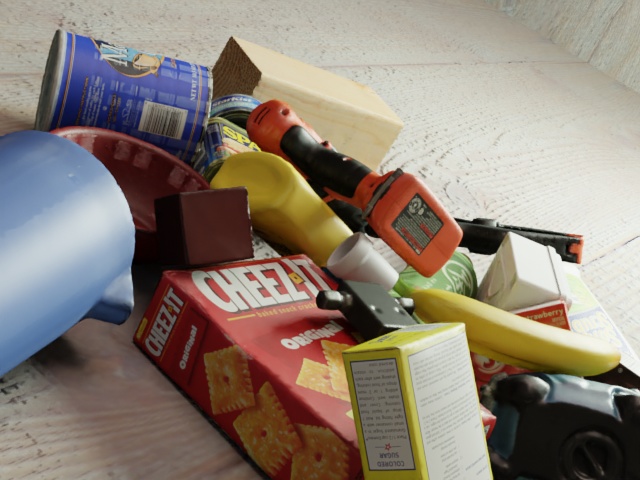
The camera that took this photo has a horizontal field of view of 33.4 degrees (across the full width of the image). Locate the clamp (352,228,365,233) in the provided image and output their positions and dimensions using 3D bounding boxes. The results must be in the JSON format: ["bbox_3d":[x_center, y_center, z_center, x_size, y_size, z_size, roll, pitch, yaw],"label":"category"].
[{"bbox_3d":[0.011,-0.061,1.143,0.120,0.039,0.171,37,18,0],"label":"clamp"}]

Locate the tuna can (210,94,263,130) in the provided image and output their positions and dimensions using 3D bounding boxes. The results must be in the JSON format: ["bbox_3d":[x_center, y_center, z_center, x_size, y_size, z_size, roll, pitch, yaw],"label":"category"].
[{"bbox_3d":[-0.083,-0.100,1.067,0.086,0.086,0.034,18,27,-21],"label":"tuna can"}]

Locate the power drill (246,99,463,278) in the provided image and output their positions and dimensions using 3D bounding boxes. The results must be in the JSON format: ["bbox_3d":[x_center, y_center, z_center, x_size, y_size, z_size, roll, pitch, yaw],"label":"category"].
[{"bbox_3d":[0.035,-0.036,0.938,0.188,0.057,0.184,32,-7,44],"label":"power drill"}]

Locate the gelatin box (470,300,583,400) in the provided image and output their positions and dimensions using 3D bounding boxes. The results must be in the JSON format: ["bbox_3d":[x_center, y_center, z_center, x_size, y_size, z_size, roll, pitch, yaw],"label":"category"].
[{"bbox_3d":[0.170,0.096,0.899,0.089,0.073,0.030,-13,1,11],"label":"gelatin box"}]

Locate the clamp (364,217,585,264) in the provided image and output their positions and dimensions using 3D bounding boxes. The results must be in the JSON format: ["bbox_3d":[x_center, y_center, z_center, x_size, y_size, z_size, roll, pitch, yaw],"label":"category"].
[{"bbox_3d":[0.157,-0.004,1.077,0.210,0.036,0.164,10,7,30],"label":"clamp"}]

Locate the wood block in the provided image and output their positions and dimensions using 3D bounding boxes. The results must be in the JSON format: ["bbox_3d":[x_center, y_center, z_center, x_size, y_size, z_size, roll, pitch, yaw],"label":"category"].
[{"bbox_3d":[-0.021,-0.142,1.196,0.205,0.090,0.091,14,27,-39],"label":"wood block"}]

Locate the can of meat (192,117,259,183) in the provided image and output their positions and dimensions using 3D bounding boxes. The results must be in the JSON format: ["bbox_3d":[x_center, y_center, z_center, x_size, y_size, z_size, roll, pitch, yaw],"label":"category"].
[{"bbox_3d":[-0.075,-0.061,1.020,0.102,0.057,0.084,27,24,-26],"label":"can of meat"}]

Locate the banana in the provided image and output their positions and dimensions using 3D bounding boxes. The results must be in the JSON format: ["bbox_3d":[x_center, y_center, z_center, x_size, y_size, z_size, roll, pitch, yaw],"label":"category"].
[{"bbox_3d":[0.154,0.072,0.834,0.197,0.037,0.069,20,27,-8],"label":"banana"}]

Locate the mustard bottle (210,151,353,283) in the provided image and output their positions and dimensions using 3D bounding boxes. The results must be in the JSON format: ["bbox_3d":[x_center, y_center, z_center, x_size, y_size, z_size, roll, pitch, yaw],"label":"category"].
[{"bbox_3d":[-0.006,0.002,0.913,0.096,0.058,0.191,18,-20,45],"label":"mustard bottle"}]

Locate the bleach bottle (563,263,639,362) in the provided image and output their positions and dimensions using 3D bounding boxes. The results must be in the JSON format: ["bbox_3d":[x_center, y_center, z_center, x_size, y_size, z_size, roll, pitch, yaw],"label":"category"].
[{"bbox_3d":[0.264,0.117,1.022,0.102,0.068,0.251,8,32,-31],"label":"bleach bottle"}]

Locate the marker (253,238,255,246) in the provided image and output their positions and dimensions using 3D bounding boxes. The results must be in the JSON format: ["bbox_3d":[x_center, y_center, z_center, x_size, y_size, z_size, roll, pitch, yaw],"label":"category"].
[{"bbox_3d":[-0.108,-0.026,0.970,0.121,0.020,0.020,35,24,17],"label":"marker"}]

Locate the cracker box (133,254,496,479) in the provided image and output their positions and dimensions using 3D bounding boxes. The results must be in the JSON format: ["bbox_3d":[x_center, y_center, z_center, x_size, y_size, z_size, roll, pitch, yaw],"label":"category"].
[{"bbox_3d":[-0.001,0.098,0.762,0.214,0.072,0.163,40,26,29],"label":"cracker box"}]

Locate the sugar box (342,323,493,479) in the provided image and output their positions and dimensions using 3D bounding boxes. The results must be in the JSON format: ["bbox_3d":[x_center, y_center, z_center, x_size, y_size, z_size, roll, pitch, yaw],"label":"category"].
[{"bbox_3d":[0.066,0.143,0.639,0.048,0.176,0.093,-7,2,33],"label":"sugar box"}]

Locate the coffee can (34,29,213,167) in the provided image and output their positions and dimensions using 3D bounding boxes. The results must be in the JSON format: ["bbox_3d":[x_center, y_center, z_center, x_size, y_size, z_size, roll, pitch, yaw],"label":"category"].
[{"bbox_3d":[-0.180,-0.125,0.975,0.140,0.103,0.103,11,28,-20],"label":"coffee can"}]

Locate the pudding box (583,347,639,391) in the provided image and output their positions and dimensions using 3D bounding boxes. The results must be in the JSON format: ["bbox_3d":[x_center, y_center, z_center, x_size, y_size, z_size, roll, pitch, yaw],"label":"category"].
[{"bbox_3d":[0.261,0.153,0.906,0.114,0.090,0.039,38,24,25],"label":"pudding box"}]

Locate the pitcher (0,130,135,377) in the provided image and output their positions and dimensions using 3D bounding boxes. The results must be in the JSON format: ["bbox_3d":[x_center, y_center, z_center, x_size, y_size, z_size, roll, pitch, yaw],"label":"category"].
[{"bbox_3d":[-0.226,0.023,0.611,0.149,0.145,0.242,0,19,19],"label":"pitcher"}]

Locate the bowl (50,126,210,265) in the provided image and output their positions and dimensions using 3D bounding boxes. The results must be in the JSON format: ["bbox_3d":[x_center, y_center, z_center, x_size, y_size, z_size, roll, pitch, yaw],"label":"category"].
[{"bbox_3d":[-0.161,-0.028,0.872,0.162,0.055,0.162,23,24,-11],"label":"bowl"}]

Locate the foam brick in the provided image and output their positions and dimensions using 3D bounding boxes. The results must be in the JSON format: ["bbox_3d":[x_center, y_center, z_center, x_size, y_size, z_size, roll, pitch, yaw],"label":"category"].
[{"bbox_3d":[-0.085,-0.009,0.774,0.051,0.053,0.078,-6,2,-22],"label":"foam brick"}]
